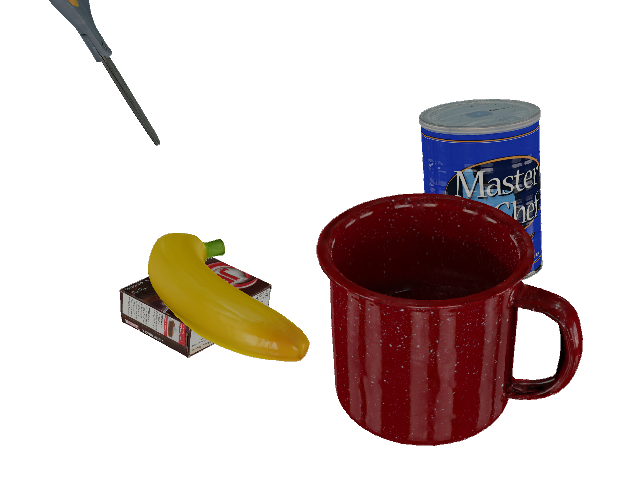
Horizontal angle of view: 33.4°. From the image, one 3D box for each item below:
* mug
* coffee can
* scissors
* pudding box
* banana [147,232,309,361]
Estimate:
[{"bbox_3d":[0.057,0.038,0.472,0.117,0.081,0.093,10,33,20],"label":"mug"},{"bbox_3d":[0.141,-0.044,0.931,0.103,0.140,0.103,-5,19,1],"label":"coffee can"},{"bbox_3d":[-0.197,-0.181,0.938,0.016,0.201,0.096,-28,28,11],"label":"scissors"},{"bbox_3d":[-0.114,0.057,0.985,0.090,0.039,0.113,22,33,32],"label":"pudding box"},{"bbox_3d":[-0.070,0.029,0.684,0.069,0.037,0.198,-8,22,-18],"label":"banana"}]
